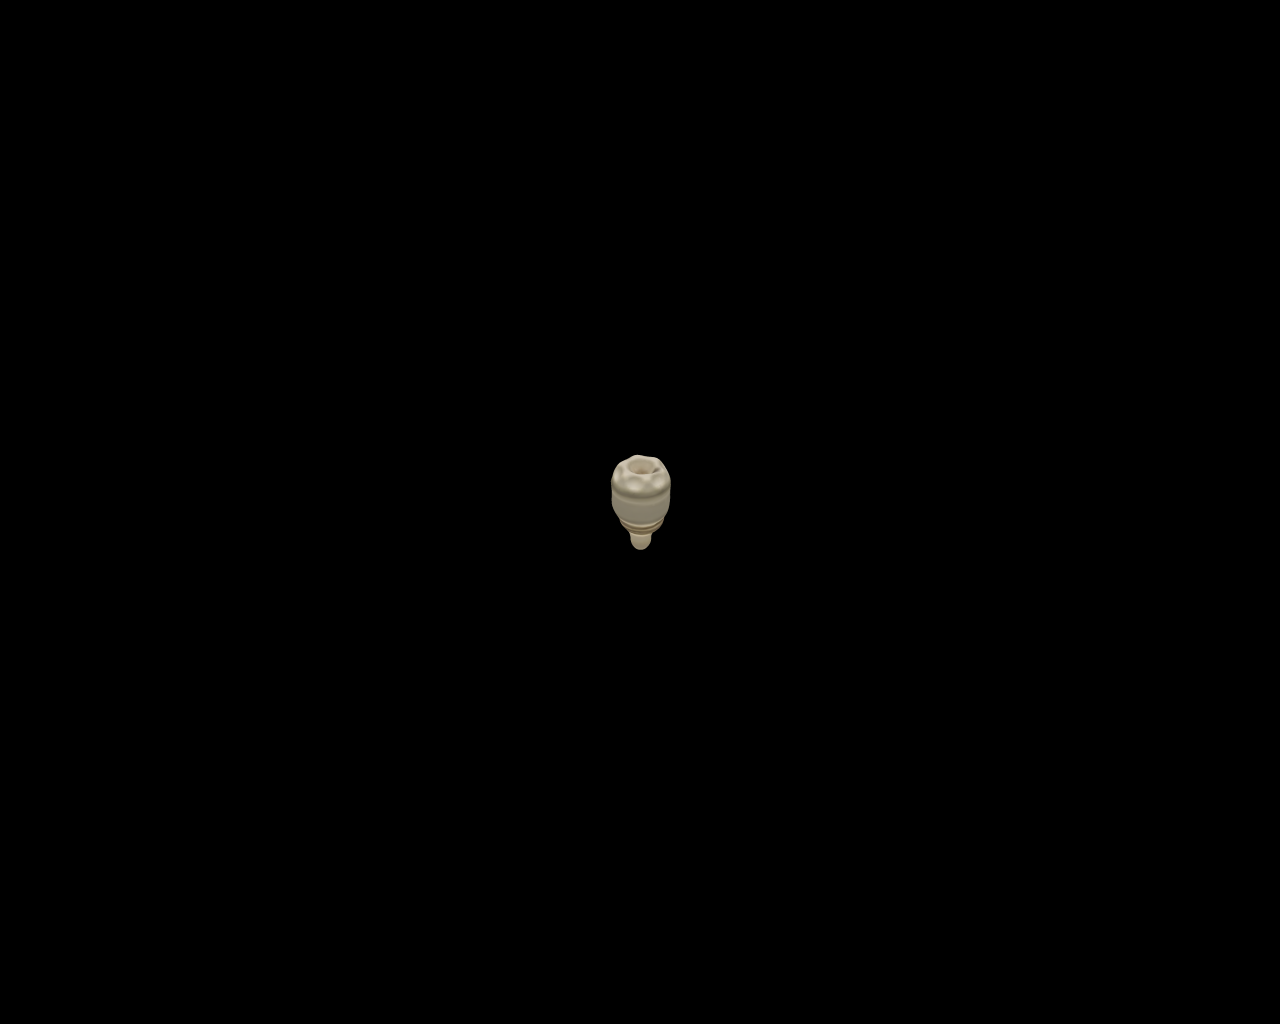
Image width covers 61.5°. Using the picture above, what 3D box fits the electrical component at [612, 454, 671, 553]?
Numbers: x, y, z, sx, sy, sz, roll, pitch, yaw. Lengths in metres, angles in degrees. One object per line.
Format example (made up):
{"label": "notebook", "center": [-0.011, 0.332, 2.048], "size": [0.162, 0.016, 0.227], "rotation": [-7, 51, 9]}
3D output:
{"label": "electrical component", "center": [0.001, -0.003, 0.650], "size": [0.035, 0.061, 0.035], "rotation": [0, 34, 0]}
